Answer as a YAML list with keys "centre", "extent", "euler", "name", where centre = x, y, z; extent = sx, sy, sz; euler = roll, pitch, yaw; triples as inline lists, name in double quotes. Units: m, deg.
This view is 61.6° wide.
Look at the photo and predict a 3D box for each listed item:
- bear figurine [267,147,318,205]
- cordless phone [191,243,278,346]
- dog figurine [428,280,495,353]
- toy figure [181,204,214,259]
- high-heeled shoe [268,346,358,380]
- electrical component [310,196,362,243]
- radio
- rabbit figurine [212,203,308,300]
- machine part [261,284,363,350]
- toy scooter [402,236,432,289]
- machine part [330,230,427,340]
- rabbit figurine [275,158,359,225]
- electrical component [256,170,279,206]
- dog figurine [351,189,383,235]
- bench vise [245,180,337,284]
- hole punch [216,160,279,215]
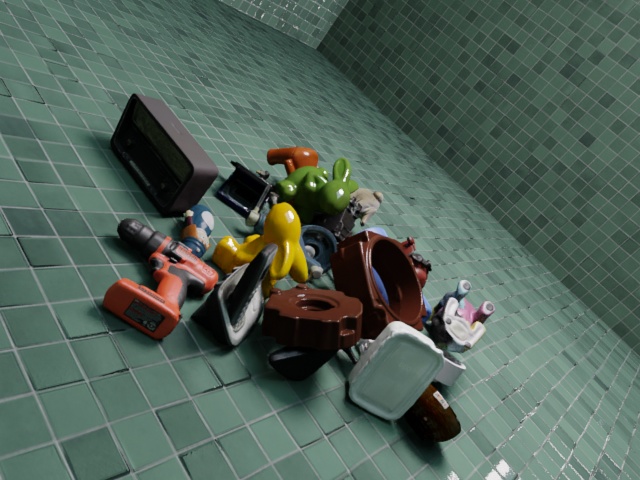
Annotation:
- centre: [-0.058, -0.133, 1.370]
  extent: [0.120, 0.195, 0.132]
  euler: [-1, 3, -44]
  name: "bear figurine"
- centre: [-0.111, 0.065, 0.856]
  extent: [0.089, 0.184, 0.146]
  euler: [35, 24, 3]
  name: "cordless phone"
- centre: [0.302, 0.195, 1.264]
  extent: [0.108, 0.219, 0.191]
  euler: [37, 63, 2]
  name: "dog figurine"
- centre: [-0.227, -0.011, 0.980]
  extent: [0.064, 0.057, 0.155]
  euler: [27, 26, -22]
  name: "toy figure"
- centre: [-0.023, 0.162, 0.940]
  extent: [0.248, 0.086, 0.145]
  euler: [17, 30, -50]
  name: "high-heeled shoe"
- centre: [0.016, -0.051, 1.262]
  extent: [0.134, 0.115, 0.058]
  euler: [8, -26, 34]
  name: "electrical component"
- centre: [-0.308, -0.163, 1.044]
  extent: [0.230, 0.131, 0.073]
  euler: [49, 26, 22]
  name: "radio"
- centre: [-0.095, 0.016, 0.981]
  extent: [0.122, 0.173, 0.162]
  euler: [15, 29, -50]
  name: "rabbit figurine"
- centre: [-0.011, 0.125, 0.893]
  extent: [0.179, 0.056, 0.179]
  euler: [5, 13, -1]
  name: "machine part"
- centre: [0.229, 0.059, 1.412]
  extent: [0.184, 0.135, 0.075]
  euler: [28, 24, -26]
  name: "toy scooter"
- centre: [0.120, 0.091, 1.056]
  extent: [0.201, 0.087, 0.201]
  euler: [17, 53, -48]
  name: "machine part"
- centre: [0.015, -0.100, 1.183]
  extent: [0.170, 0.159, 0.121]
  euler: [26, -34, 52]
  name: "rabbit figurine"
- centre: [-0.135, -0.131, 1.342]
  extent: [0.078, 0.045, 0.102]
  euler: [28, 25, -19]
  name: "electrical component"
- centre: [0.051, -0.116, 1.438]
  extent: [0.190, 0.172, 0.121]
  euler: [43, 12, -9]
  name: "dog figurine"
- centre: [-0.048, 0.010, 1.113]
  extent: [0.223, 0.129, 0.241]
  euler: [38, 10, -23]
  name: "bench vise"
- centre: [-0.168, -0.115, 1.236]
  extent: [0.142, 0.092, 0.116]
  euler: [32, 5, -5]
  name: "hole punch"
